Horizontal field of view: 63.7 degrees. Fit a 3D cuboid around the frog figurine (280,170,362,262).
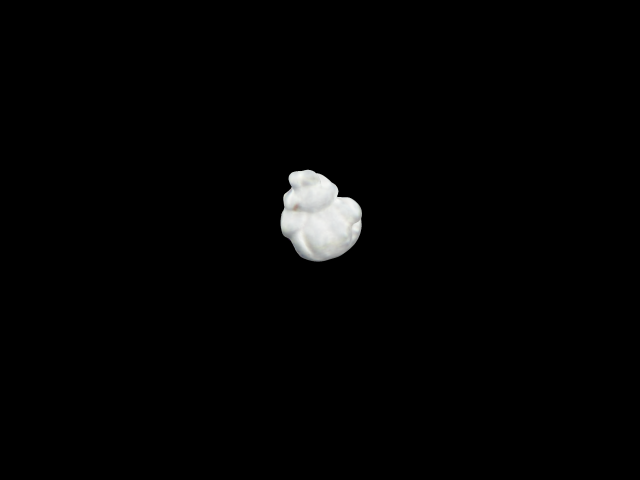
[{"bbox_3d":[0.003,-0.043,0.850,0.137,0.125,0.156,-3,-34,-2],"label":"frog figurine"}]
